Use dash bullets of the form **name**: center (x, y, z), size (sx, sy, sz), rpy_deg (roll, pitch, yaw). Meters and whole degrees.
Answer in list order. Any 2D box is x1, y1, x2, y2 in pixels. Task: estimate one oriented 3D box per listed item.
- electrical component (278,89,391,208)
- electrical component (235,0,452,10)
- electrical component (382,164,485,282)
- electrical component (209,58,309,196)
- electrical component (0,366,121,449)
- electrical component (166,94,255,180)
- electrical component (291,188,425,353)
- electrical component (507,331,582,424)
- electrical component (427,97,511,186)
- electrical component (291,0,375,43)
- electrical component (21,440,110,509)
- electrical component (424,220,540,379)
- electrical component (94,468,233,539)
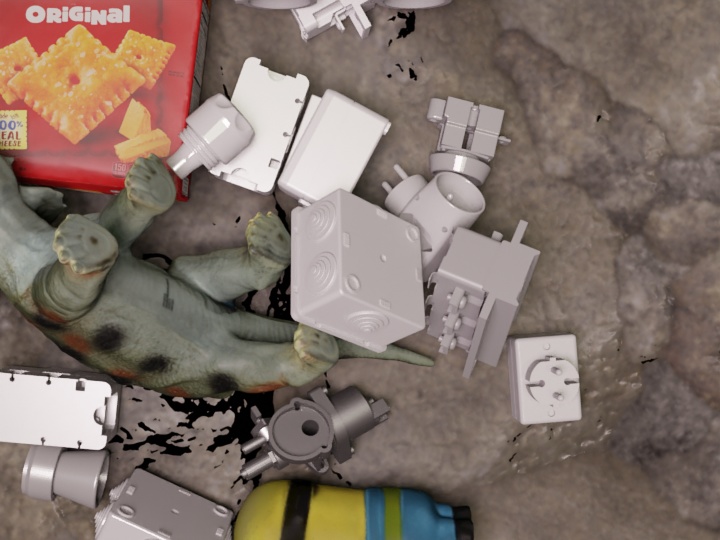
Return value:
- **electrical component**: center (-0.027, -0.081, 0.809), size (0.061, 0.062, 0.096), rpy_deg (28, 89, -3)
- **electrical component**: center (-0.008, -0.222, 0.743), size (0.186, 0.105, 0.060), rpy_deg (-1, 91, -3)
- **electrical component**: center (0.045, -0.045, 0.811), size (0.079, 0.043, 0.077), rpy_deg (52, 130, 21)
- **electrical component**: center (-0.075, -0.106, 0.809), size (0.050, 0.056, 0.089), rpy_deg (20, 90, -3)
- **electrical component**: center (-0.228, 0.101, 0.803), size (0.089, 0.056, 0.050), rpy_deg (6, 91, -3)
- **electrical component**: center (-0.108, -0.090, 0.756), size (0.062, 0.043, 0.043), rpy_deg (-42, 93, -2)
- **electrical component**: center (0.000, 0.000, 0.753), size (0.100, 0.048, 0.099), rpy_deg (24, 52, -39)
- **electrical component**: center (0.143, 0.083, 0.813), size (0.047, 0.077, 0.065), rpy_deg (-4, 91, -3)
- **electrical component**: center (0.080, -0.096, 0.824), size (0.066, 0.048, 0.055), rpy_deg (14, 82, -3)
- **electrical component**: center (-0.026, -0.209, 0.818), size (0.064, 0.042, 0.081), rpy_deg (-30, 92, -1)
- **electrical component**: center (-0.221, 0.153, 0.810), size (0.055, 0.045, 0.045), rpy_deg (11, 90, -3)
- **electrical component**: center (0.085, 0.019, 0.780), size (0.063, 0.121, 0.078), rpy_deg (22, 67, 9)
- **electrical component**: center (-0.145, 0.196, 0.789), size (0.100, 0.099, 0.048), rpy_deg (26, 102, -3)
